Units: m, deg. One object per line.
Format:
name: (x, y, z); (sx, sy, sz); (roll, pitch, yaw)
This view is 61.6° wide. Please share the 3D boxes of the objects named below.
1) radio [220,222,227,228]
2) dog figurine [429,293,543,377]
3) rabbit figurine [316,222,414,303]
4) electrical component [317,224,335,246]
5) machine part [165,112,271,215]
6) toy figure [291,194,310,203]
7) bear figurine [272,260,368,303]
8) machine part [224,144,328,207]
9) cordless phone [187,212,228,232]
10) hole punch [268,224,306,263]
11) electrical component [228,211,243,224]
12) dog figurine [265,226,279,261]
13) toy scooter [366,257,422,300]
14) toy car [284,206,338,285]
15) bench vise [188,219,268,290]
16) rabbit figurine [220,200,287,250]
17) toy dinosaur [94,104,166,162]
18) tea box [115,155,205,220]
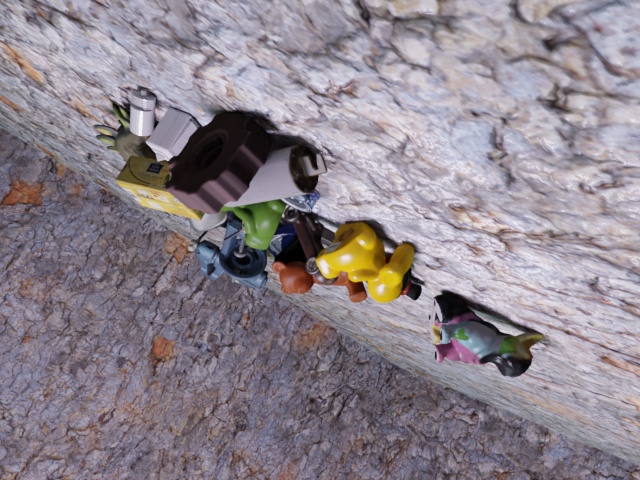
radio: (-0.344, -0.098, 1.460); (0.230, 0.073, 0.131); (16, 176, 16)
dog figurine: (0.354, 0.204, 1.153); (0.219, 0.192, 0.108); (5, 128, -1)
rabbit figurine: (0.107, 0.048, 1.043); (0.162, 0.122, 0.173); (-18, 114, 44)
electrical component: (-0.002, -0.004, 1.241); (0.078, 0.045, 0.102); (30, 168, 1)
machine part: (-0.160, -0.123, 0.834); (0.180, 0.179, 0.056); (16, 159, 45)
toy figure: (-0.083, -0.114, 0.944); (0.154, 0.057, 0.064); (24, -157, 4)
bear figurine: (-0.004, 0.087, 1.239); (0.132, 0.196, 0.120); (-108, 2, -55)
machine part: (-0.090, -0.099, 0.861); (0.243, 0.079, 0.079); (-6, 148, 35)
cordless phone: (-0.247, -0.105, 1.213); (0.184, 0.089, 0.146); (-27, 79, 61)
hole punch: (-0.072, 0.016, 1.328); (0.092, 0.116, 0.142); (44, 172, 40)
electrical component: (-0.200, -0.077, 1.321); (0.047, 0.075, 0.119); (33, 171, -20)
dog figurine: (-0.080, 0.016, 1.424); (0.191, 0.121, 0.172); (10, 166, 16)
toy scooter: (0.144, 0.079, 1.191); (0.135, 0.075, 0.183); (24, 171, 30)
toy car: (-0.016, 0.005, 1.130); (0.089, 0.053, 0.202); (34, -152, -53)
bench vise: (-0.220, 0.022, 1.330); (0.224, 0.129, 0.240); (36, 142, 10)
rabbit figurine: (-0.163, -0.071, 1.122); (0.170, 0.121, 0.159); (21, 157, -6)
toy dinosaur: (-0.400, -0.202, 1.219); (0.198, 0.105, 0.471); (37, 158, -2)
tea box: (-0.305, -0.104, 1.060); (0.170, 0.068, 0.098); (13, 157, 27)
